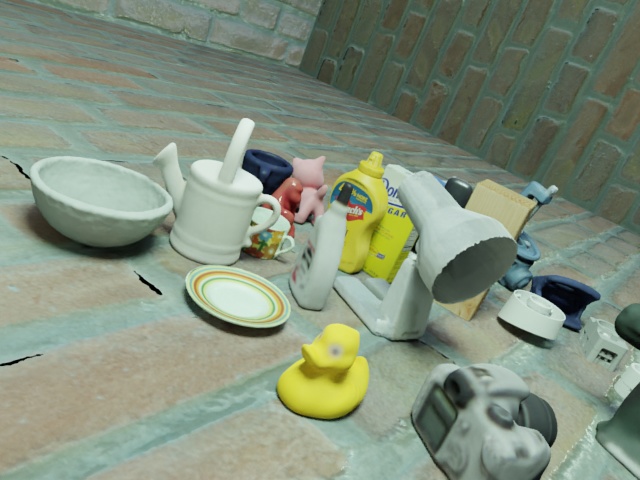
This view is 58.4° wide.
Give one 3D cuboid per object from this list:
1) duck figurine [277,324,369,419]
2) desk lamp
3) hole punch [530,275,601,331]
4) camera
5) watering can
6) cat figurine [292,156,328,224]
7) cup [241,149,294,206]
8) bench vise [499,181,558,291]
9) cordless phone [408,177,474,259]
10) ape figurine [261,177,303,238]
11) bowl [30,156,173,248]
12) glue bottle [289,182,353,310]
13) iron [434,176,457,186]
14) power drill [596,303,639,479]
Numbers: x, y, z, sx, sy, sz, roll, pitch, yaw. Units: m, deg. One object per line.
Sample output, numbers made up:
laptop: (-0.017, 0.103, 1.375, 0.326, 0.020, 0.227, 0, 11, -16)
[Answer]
duck figurine: (0.014, 0.125, 0.582, 0.105, 0.086, 0.077, 3, 27, -41)
desk lamp: (0.134, 0.029, 0.762, 0.118, 0.213, 0.202, 6, 25, -36)
hole punch: (0.456, 0.102, 1.087, 0.108, 0.091, 0.101, 22, 20, -1)
camera: (0.187, 0.188, 0.580, 0.137, 0.101, 0.143, 12, 23, -26)
watering can: (-0.136, -0.073, 0.770, 0.173, 0.194, 0.100, 12, 23, -26)
cat figurine: (-0.018, -0.101, 1.072, 0.067, 0.118, 0.127, 11, 23, -28)
cup: (-0.104, -0.098, 1.010, 0.092, 0.095, 0.117, 19, 20, -8)
bench vise: (0.370, -0.036, 1.159, 0.206, 0.220, 0.122, 33, 23, 28)
cordless phone: (0.186, -0.041, 1.034, 0.147, 0.185, 0.094, 27, 21, 14)
ape figurine: (-0.057, -0.061, 0.969, 0.076, 0.092, 0.078, 27, 21, 13)
bowl: (-0.274, -0.038, 0.711, 0.167, 0.075, 0.167, 20, 20, -7)
glue bottle: (0.007, 0.003, 0.756, 0.037, 0.173, 0.078, 11, 23, -27)
iron: (0.189, -0.081, 1.200, 0.259, 0.141, 0.118, 2, 28, -43)
power drill: (0.434, 0.189, 0.676, 0.076, 0.208, 0.228, 8, 25, -34)
